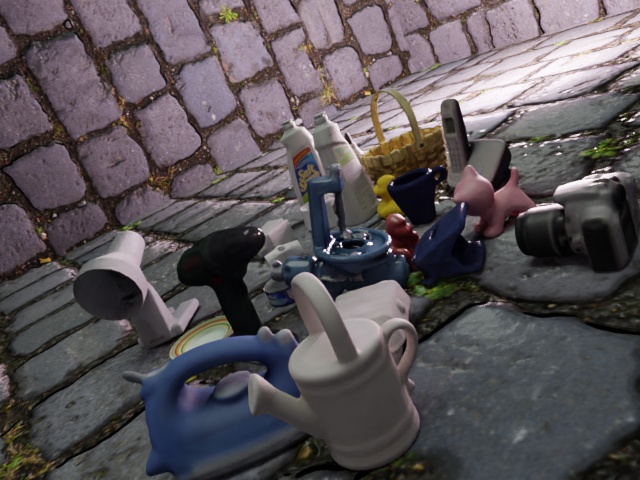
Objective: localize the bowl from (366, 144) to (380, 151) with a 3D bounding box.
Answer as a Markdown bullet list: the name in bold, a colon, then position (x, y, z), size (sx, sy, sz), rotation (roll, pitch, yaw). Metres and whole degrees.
- **bowl**: position (0.164, -0.203, 1.528), size (0.167, 0.075, 0.167), rotation (-22, 17, 8)

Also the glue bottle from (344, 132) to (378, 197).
- **glue bottle**: position (0.096, -0.180, 1.382), size (0.078, 0.173, 0.037), rotation (-35, 20, -30)

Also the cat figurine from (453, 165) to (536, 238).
- **cat figurine**: position (0.272, -0.070, 0.923), size (0.128, 0.118, 0.067), rotation (-25, 17, -3)

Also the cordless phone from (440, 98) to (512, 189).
- **cordless phone**: position (0.297, -0.192, 1.132), size (0.094, 0.185, 0.147), rotation (-31, 19, -21)

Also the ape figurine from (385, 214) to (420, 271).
- **ape figurine**: position (0.133, 0.001, 0.940), size (0.078, 0.092, 0.076), rotation (-36, 21, -32)

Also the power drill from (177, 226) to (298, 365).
- **power drill**: position (-0.119, 0.078, 0.848), size (0.228, 0.209, 0.076), rotation (-5, 26, 47)

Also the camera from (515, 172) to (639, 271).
- **camera**: position (0.335, -0.032, 0.754), size (0.136, 0.101, 0.143), rotation (-8, 23, 41)

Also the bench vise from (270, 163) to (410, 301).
- **bench vise**: position (0.009, 0.007, 0.870), size (0.207, 0.220, 0.121), rotation (-24, 17, 2)

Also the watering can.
- **watering can**: position (0.014, 0.124, 0.563), size (0.173, 0.194, 0.100), rotation (-36, 21, -32)

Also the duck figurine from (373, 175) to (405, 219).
- **duck figurine**: position (0.155, -0.097, 1.209), size (0.078, 0.086, 0.104), rotation (-36, 21, -34)

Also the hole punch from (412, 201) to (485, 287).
- **hole punch**: position (0.187, 0.004, 0.862), size (0.101, 0.091, 0.109), rotation (-16, 19, 24)

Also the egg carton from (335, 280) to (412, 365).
- **egg carton**: position (0.065, 0.112, 0.740), size (0.107, 0.069, 0.150), rotation (-18, 18, 18)

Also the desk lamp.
- **desk lamp**: position (-0.345, 0.098, 1.079), size (0.117, 0.214, 0.203), rotation (-20, 18, 12)

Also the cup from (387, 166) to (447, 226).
- **cup**: position (0.197, -0.083, 1.098), size (0.118, 0.095, 0.091), rotation (-24, 17, 0)

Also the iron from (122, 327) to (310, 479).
- **iron**: position (-0.092, 0.168, 0.662), size (0.258, 0.142, 0.118), rotation (-23, 17, 3)
